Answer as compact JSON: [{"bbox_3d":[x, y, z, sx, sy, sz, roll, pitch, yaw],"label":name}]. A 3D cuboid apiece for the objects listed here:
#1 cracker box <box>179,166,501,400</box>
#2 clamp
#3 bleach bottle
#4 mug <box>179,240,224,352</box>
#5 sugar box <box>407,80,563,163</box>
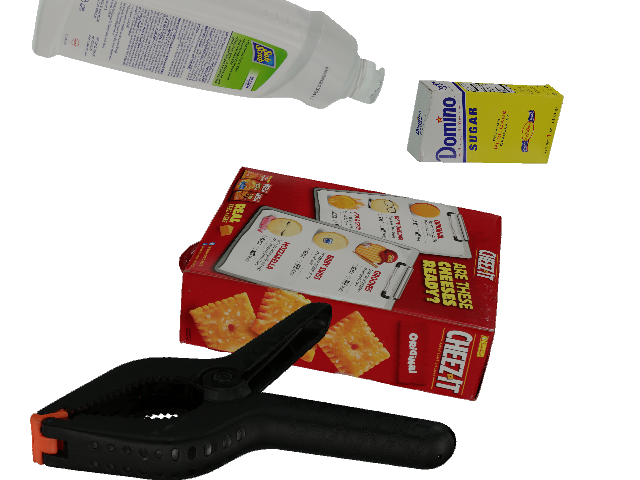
[{"bbox_3d":[0.021,0.028,0.791,0.214,0.072,0.164,11,32,5],"label":"cracker box"},{"bbox_3d":[-0.052,0.085,0.586,0.209,0.036,0.165,-4,23,-17],"label":"clamp"},{"bbox_3d":[-0.077,-0.147,0.785,0.250,0.068,0.103,16,-34,-12],"label":"bleach bottle"},{"bbox_3d":[-0.079,0.057,1.009,0.093,0.081,0.117,-19,35,-29],"label":"mug"},{"bbox_3d":[0.199,-0.142,1.290,0.176,0.093,0.048,-3,28,-20],"label":"sugar box"}]
